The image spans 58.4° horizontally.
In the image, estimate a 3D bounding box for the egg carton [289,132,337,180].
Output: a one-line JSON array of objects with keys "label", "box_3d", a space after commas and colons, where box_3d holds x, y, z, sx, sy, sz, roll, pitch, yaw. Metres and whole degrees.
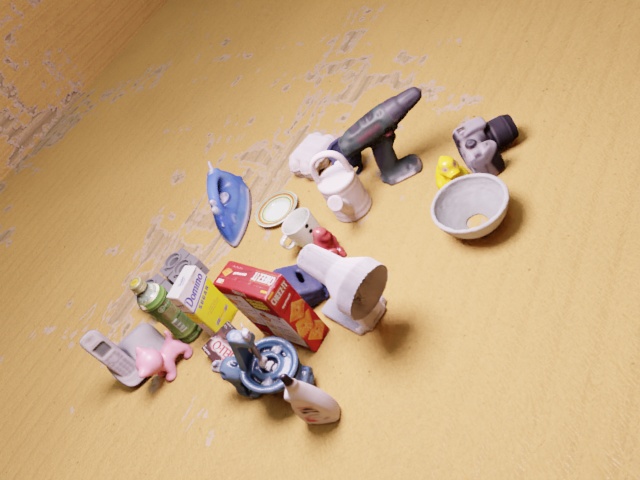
[{"label": "egg carton", "box_3d": [-0.017, -0.240, 1.621, 0.107, 0.070, 0.150, 21, 65, 44]}]

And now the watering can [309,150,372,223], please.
[{"label": "watering can", "box_3d": [0.046, -0.135, 1.386, 0.101, 0.195, 0.172, -33, 41, 4]}]

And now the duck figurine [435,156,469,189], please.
[{"label": "duck figurine", "box_3d": [0.298, -0.160, 1.323, 0.077, 0.086, 0.104, -33, 41, 4]}]

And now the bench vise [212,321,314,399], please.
[{"label": "bench vise", "box_3d": [-0.143, 0.249, 1.134, 0.207, 0.220, 0.121, -21, 43, 16]}]

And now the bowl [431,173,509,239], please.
[{"label": "bowl", "box_3d": [0.325, -0.059, 1.219, 0.167, 0.075, 0.167, -18, 44, 19]}]

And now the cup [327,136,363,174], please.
[{"label": "cup", "box_3d": [0.071, -0.206, 1.511, 0.091, 0.095, 0.118, 0, 52, 34]}]

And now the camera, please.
[{"label": "camera", "box_3d": [0.387, -0.232, 1.319, 0.136, 0.101, 0.143, -27, 42, 10]}]

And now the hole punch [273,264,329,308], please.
[{"label": "hole punch", "box_3d": [-0.045, 0.098, 1.308, 0.101, 0.091, 0.108, -34, 41, 2]}]

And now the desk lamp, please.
[{"label": "desk lamp", "box_3d": [0.053, 0.099, 1.148, 0.202, 0.214, 0.118, 21, 66, 44]}]

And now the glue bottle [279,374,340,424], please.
[{"label": "glue bottle", "box_3d": [-0.030, 0.290, 1.057, 0.078, 0.174, 0.037, -16, 45, 21]}]

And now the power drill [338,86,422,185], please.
[{"label": "power drill", "box_3d": [0.170, -0.242, 1.392, 0.229, 0.209, 0.075, -27, 42, 10]}]

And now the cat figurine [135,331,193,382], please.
[{"label": "cat figurine", "box_3d": [-0.380, 0.274, 1.348, 0.067, 0.118, 0.128, 10, 58, 39]}]

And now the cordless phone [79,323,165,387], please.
[{"label": "cordless phone", "box_3d": [-0.468, 0.252, 1.376, 0.148, 0.186, 0.093, -49, 43, -14]}]

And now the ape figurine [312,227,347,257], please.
[{"label": "ape figurine", "box_3d": [0.012, 0.005, 1.356, 0.076, 0.092, 0.078, -11, 47, 25]}]

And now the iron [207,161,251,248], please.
[{"label": "iron", "box_3d": [-0.276, -0.109, 1.618, 0.118, 0.142, 0.258, -25, 42, 12]}]
